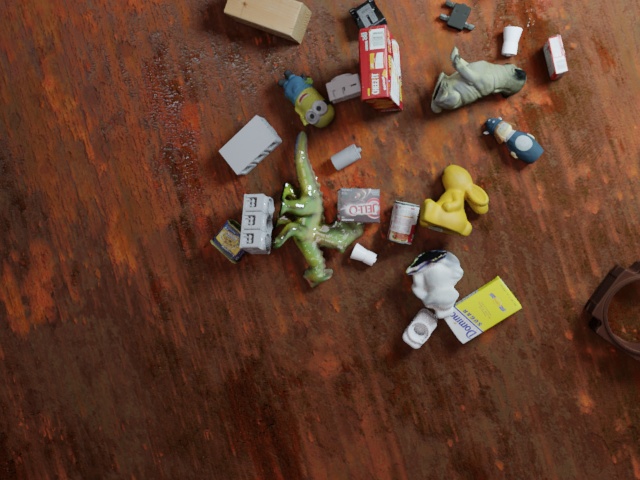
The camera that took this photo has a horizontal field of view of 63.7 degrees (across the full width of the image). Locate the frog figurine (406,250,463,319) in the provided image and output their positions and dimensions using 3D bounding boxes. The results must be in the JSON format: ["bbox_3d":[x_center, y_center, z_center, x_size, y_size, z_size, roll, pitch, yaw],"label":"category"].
[{"bbox_3d":[0.303,0.110,1.308,0.137,0.124,0.158,-30,101,2],"label":"frog figurine"}]

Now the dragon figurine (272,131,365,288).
[{"bbox_3d":[0.004,-0.070,1.398,0.242,0.123,0.409,14,95,-4],"label":"dragon figurine"}]
